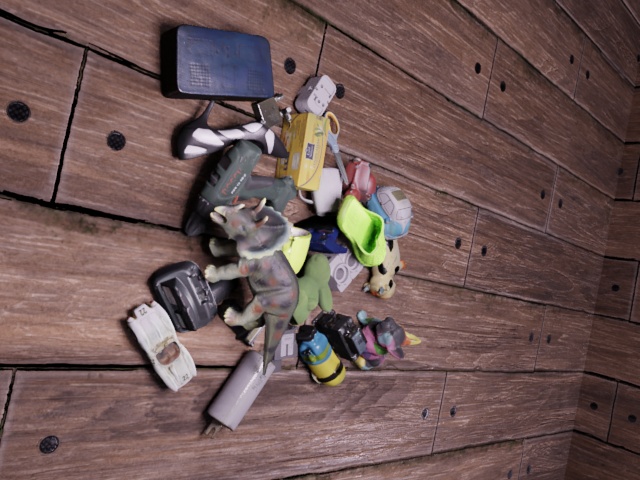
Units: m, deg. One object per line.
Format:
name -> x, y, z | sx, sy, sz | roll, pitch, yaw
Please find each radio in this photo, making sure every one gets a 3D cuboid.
radio -> -0.205, -0.353, 1.092 | 0.229, 0.073, 0.131 | -11, 102, -42

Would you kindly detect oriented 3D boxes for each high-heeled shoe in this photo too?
high-heeled shoe -> -0.179, -0.187, 1.134 | 0.248, 0.086, 0.145 | 28, 79, -35

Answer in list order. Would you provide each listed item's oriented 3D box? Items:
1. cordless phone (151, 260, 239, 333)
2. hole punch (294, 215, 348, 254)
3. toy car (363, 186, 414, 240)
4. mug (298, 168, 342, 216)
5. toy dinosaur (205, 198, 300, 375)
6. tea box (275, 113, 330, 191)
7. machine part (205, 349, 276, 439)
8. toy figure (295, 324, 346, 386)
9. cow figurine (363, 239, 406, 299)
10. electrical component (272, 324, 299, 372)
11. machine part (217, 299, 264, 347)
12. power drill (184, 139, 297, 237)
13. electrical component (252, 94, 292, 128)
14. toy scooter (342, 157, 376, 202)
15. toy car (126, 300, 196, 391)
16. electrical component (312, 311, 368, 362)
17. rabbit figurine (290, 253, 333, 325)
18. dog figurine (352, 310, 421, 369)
cordless phone -> -0.247, 0.093, 1.127 | 0.184, 0.089, 0.146 | -41, 121, -43
hole punch -> -0.003, -0.004, 1.289 | 0.116, 0.142, 0.092 | -21, 114, -50
toy car -> 0.191, -0.088, 1.434 | 0.109, 0.103, 0.162 | -12, 68, -38
mug -> 0.003, -0.112, 1.296 | 0.110, 0.081, 0.107 | -2, 78, -11
toy dinosaur -> -0.113, 0.087, 1.103 | 0.131, 0.192, 0.404 | -74, 144, -62
tea box -> -0.043, -0.202, 1.242 | 0.068, 0.098, 0.169 | 9, 92, -42
machine part -> -0.176, 0.336, 1.210 | 0.243, 0.079, 0.079 | -54, 127, -22
toy figure -> 0.001, 0.296, 1.356 | 0.082, 0.089, 0.180 | -38, 122, -25
cow figurine -> 0.176, 0.072, 1.486 | 0.127, 0.086, 0.194 | -22, 113, -44
electrical component -> -0.095, 0.264, 1.294 | 0.075, 0.048, 0.119 | 5, 91, -42
machine part -> -0.177, 0.181, 1.217 | 0.084, 0.039, 0.138 | -53, 129, -13
power drill -> -0.163, -0.092, 1.148 | 0.207, 0.086, 0.232 | 16, 110, -42
electrical component -> -0.108, -0.280, 1.206 | 0.102, 0.045, 0.078 | -28, 115, -36
toy scooter -> 0.097, -0.151, 1.343 | 0.184, 0.075, 0.135 | -48, 147, -62
toy car -> -0.318, 0.214, 1.081 | 0.073, 0.056, 0.201 | -38, 120, -32
electrical component -> 0.056, 0.245, 1.369 | 0.058, 0.134, 0.114 | -44, 120, -29
rabbit figurine -> -0.026, 0.118, 1.283 | 0.170, 0.121, 0.158 | -50, 134, -18
dog figurine -> 0.165, 0.278, 1.416 | 0.108, 0.219, 0.191 | -31, 115, -31
